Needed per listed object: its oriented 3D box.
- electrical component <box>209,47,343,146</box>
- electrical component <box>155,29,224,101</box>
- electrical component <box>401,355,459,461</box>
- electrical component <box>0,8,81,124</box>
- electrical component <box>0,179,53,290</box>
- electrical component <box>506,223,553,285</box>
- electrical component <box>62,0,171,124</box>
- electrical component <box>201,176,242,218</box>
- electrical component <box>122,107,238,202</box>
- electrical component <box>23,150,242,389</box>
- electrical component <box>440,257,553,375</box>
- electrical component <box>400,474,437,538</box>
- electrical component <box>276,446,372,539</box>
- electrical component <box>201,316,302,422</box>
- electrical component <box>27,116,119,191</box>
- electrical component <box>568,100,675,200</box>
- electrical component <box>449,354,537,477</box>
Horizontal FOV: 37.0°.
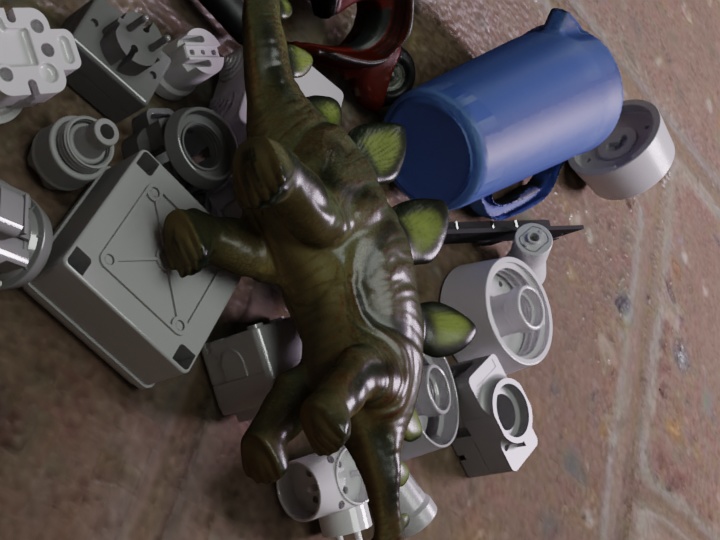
[{"bbox_3d":[-0.066,-0.117,0.814,0.100,0.048,0.099,35,52,-34],"label":"electrical component"},{"bbox_3d":[-0.124,-0.147,0.764,0.040,0.046,0.040,20,62,-42],"label":"electrical component"},{"bbox_3d":[0.034,0.101,0.849,0.099,0.064,0.099,39,43,-48],"label":"electrical component"},{"bbox_3d":[-0.217,-0.120,0.644,0.078,0.057,0.058,-17,88,-49],"label":"electrical component"},{"bbox_3d":[-0.212,-0.021,0.605,0.057,0.078,0.058,30,52,-60],"label":"electrical component"},{"bbox_3d":[0.156,-0.014,0.998,0.044,0.065,0.044,1,61,-2],"label":"electrical component"},{"bbox_3d":[-0.155,-0.144,0.706,0.066,0.077,0.047,42,49,-29],"label":"electrical component"},{"bbox_3d":[-0.077,-0.045,0.769,0.078,0.057,0.058,-41,106,-47],"label":"electrical component"},{"bbox_3d":[-0.121,-0.077,0.733,0.058,0.057,0.078,-9,82,-49],"label":"electrical component"},{"bbox_3d":[-0.139,0.000,0.685,0.108,0.056,0.108,47,46,-25],"label":"electrical component"},{"bbox_3d":[0.129,0.040,0.959,0.108,0.060,0.108,20,62,-42],"label":"electrical component"},{"bbox_3d":[0.030,0.174,0.818,0.046,0.040,0.040,57,43,-9],"label":"electrical component"},{"bbox_3d":[-0.013,0.166,0.769,0.077,0.044,0.079,-8,83,-49],"label":"electrical component"},{"bbox_3d":[-0.052,0.063,0.752,0.096,0.062,0.061,-16,88,-49],"label":"electrical component"},{"bbox_3d":[-0.175,-0.076,0.670,0.043,0.062,0.043,20,62,-42],"label":"electrical component"},{"bbox_3d":[0.286,-0.124,1.162,0.060,0.108,0.108,46,46,-34],"label":"electrical component"},{"bbox_3d":[0.107,0.123,0.907,0.050,0.056,0.089,-37,104,-48],"label":"electrical component"}]
